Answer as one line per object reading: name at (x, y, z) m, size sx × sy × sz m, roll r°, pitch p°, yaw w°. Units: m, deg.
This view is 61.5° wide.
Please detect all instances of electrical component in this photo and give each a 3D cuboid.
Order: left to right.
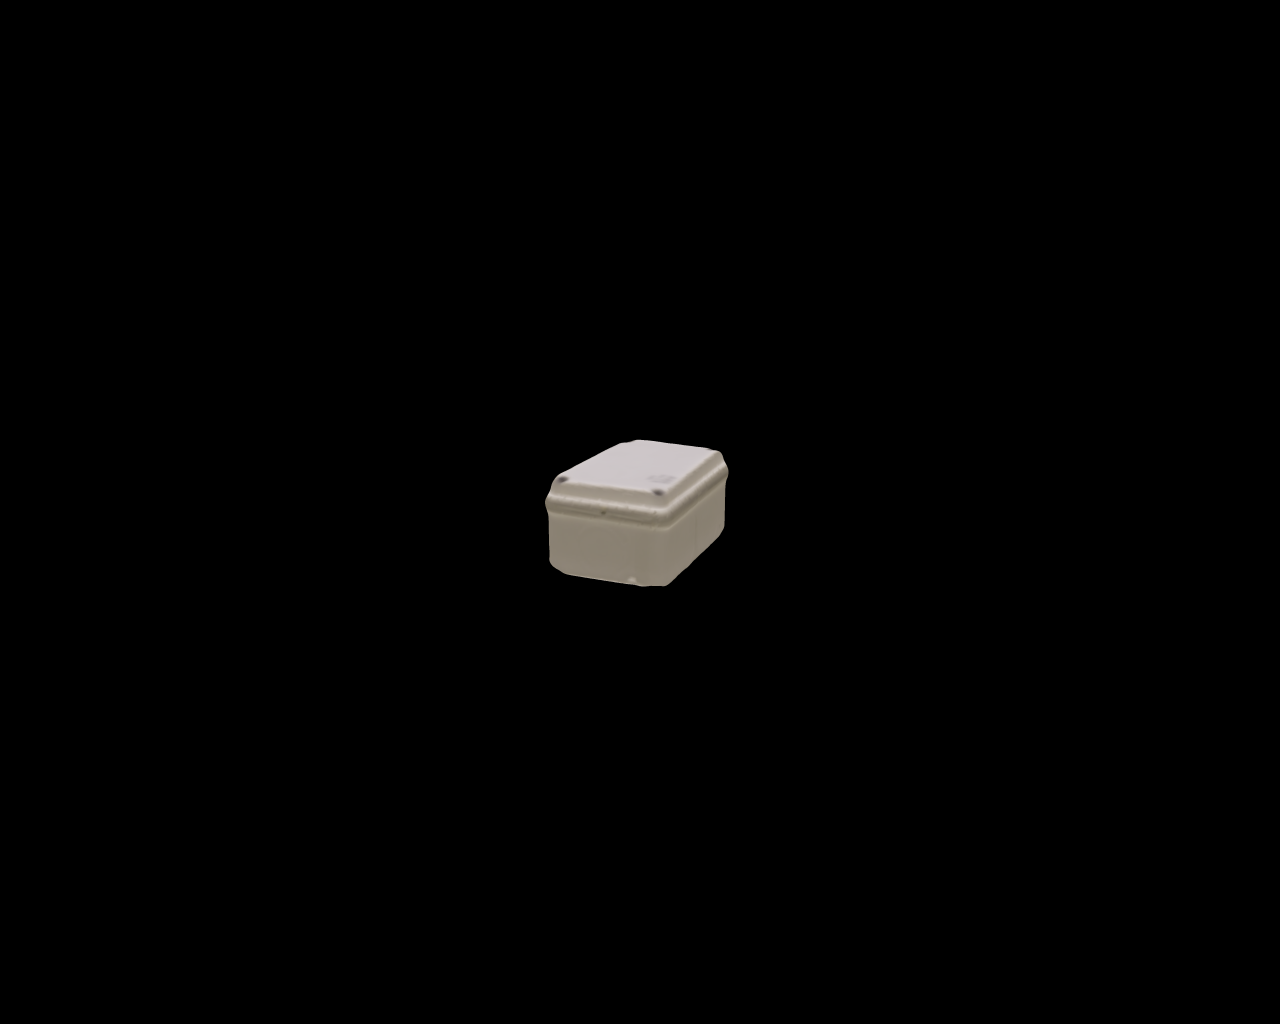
electrical component at (0.001, -0.003, 0.650) m, size 0.078 × 0.057 × 0.113 m, roll 8°, pitch 20°, yaw 22°
